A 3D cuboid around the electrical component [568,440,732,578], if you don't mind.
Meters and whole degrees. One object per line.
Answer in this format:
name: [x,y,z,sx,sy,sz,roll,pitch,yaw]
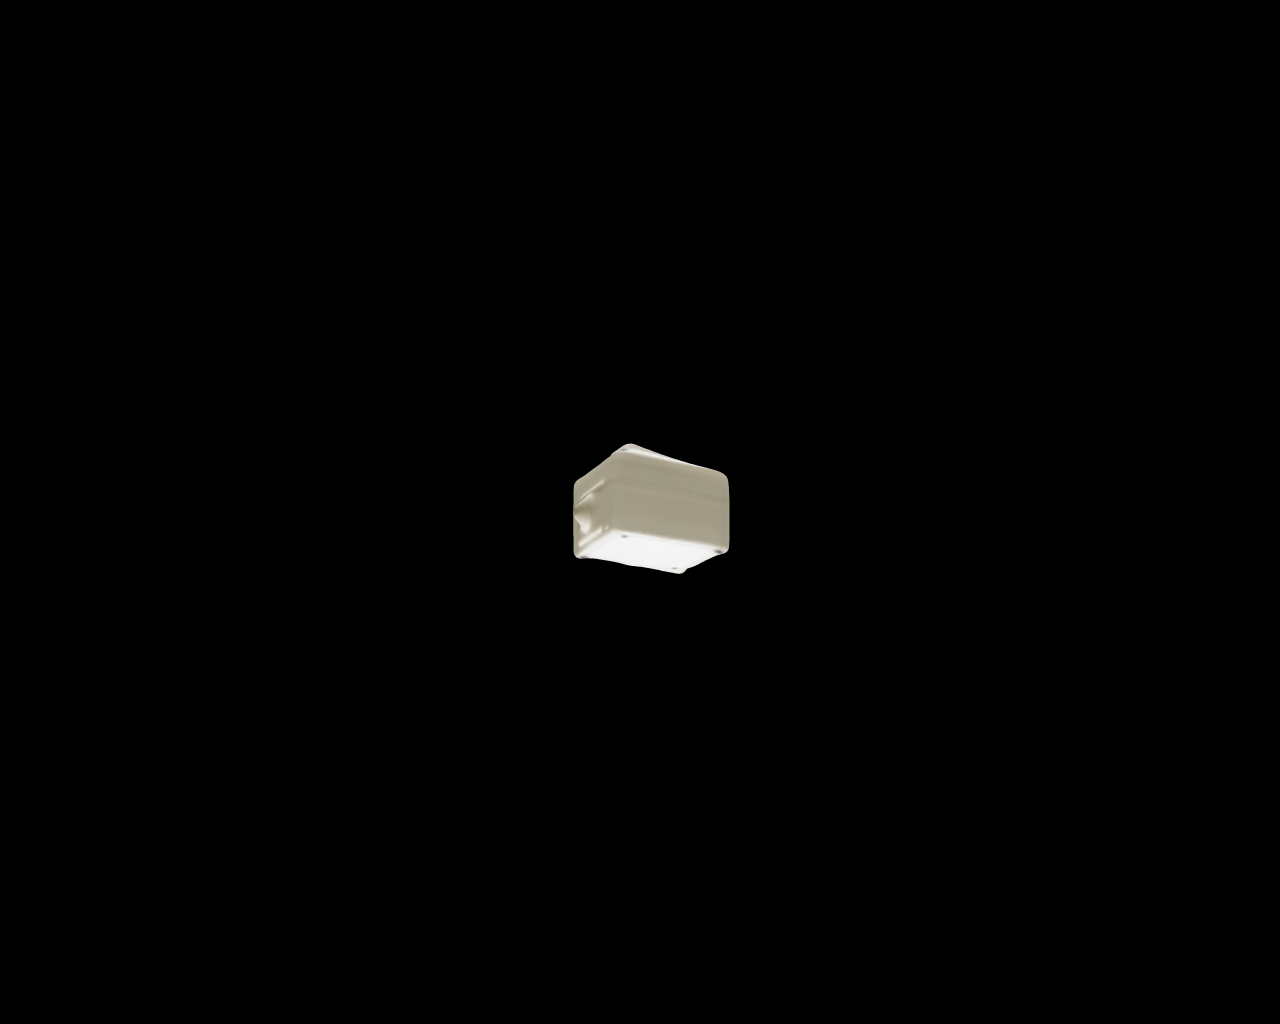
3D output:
electrical component: [0.001,-0.003,0.650,0.096,0.061,0.061,11,-23,-27]
